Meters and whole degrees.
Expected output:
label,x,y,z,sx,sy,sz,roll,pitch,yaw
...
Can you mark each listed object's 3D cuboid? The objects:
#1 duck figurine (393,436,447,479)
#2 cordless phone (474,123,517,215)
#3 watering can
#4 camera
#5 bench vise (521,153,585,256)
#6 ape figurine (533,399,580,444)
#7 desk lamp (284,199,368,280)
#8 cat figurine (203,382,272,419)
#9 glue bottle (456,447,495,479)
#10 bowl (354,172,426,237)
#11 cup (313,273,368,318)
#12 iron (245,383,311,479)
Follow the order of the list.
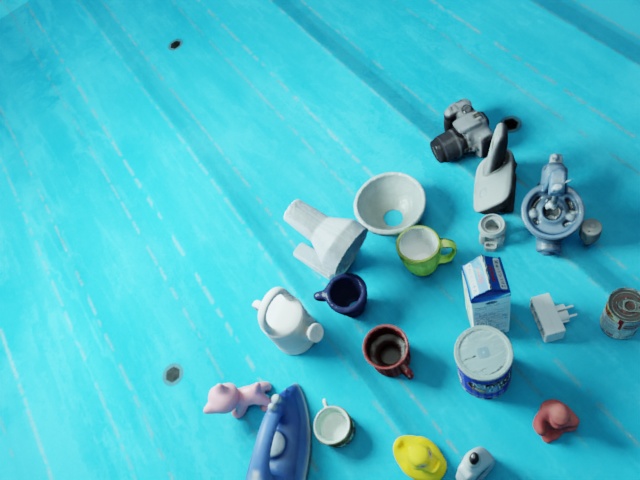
label,x,y,z,sx,sy,sz,roll,pitch,yaw
duck figurine,0.180,0.398,1.053,0.104,0.086,0.077,27,72,27
cordless phone,0.380,-0.153,1.244,0.094,0.185,0.147,0,62,17
watering can,-0.070,0.164,1.194,0.172,0.194,0.101,1,62,17
camera,0.326,-0.256,1.367,0.137,0.101,0.143,-27,58,0
bench vise,0.465,-0.099,1.168,0.121,0.220,0.207,-11,59,11
ape figurine,0.422,0.319,1.022,0.077,0.092,0.076,3,63,18
desk lamp,0.011,0.004,1.247,0.202,0.214,0.118,30,74,28
cat figurine,-0.172,0.322,1.181,0.127,0.118,0.067,-19,58,6
glue bottle,0.265,0.386,0.983,0.078,0.173,0.037,-44,59,-10
bowl,0.165,-0.070,1.326,0.167,0.075,0.167,-7,60,13
cup,0.051,0.131,1.235,0.117,0.095,0.091,-7,60,13
iron,-0.089,0.388,1.105,0.118,0.142,0.258,1,62,17
